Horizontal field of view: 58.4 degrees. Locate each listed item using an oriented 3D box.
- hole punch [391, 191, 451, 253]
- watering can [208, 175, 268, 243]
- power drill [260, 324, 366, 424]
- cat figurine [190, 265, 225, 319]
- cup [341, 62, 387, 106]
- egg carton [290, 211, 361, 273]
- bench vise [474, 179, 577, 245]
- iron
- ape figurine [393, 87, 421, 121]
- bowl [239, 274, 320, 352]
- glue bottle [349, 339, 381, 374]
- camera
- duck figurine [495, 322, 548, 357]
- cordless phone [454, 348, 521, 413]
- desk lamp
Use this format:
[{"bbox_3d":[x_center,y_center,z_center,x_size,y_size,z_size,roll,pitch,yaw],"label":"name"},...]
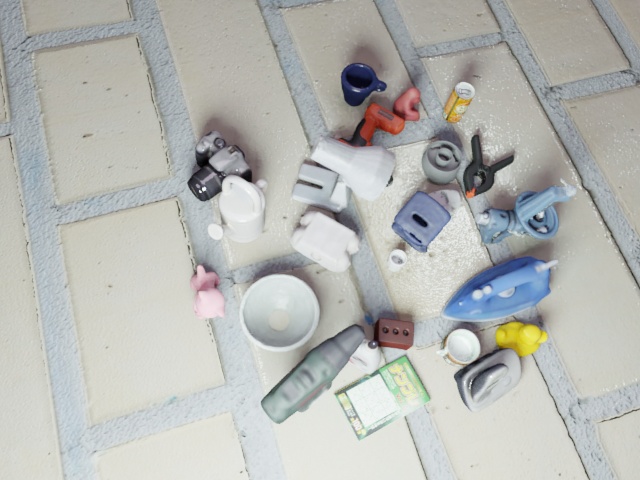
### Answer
[{"bbox_3d":[0.234,-0.041,1.324,0.108,0.091,0.101,40,68,11],"label":"hole punch"},{"bbox_3d":[-0.170,-0.069,1.231,0.101,0.194,0.173,15,66,0],"label":"watering can"},{"bbox_3d":[-0.015,0.262,1.100,0.230,0.208,0.075,-40,76,-20],"label":"power drill"},{"bbox_3d":[-0.234,0.113,1.187,0.067,0.118,0.127,-13,69,-12],"label":"cat figurine"},{"bbox_3d":[0.106,-0.383,1.453,0.117,0.095,0.092,13,66,-1],"label":"cup"},{"bbox_3d":[0.012,0.005,1.290,0.150,0.069,0.107,29,67,6],"label":"egg carton"},{"bbox_3d":[0.466,-0.053,1.287,0.208,0.220,0.121,-20,70,-14],"label":"bench vise"},{"bbox_3d":[0.395,0.106,1.254,0.259,0.141,0.118,-20,70,-14],"label":"iron"},{"bbox_3d":[0.229,-0.351,1.456,0.076,0.092,0.078,13,66,-1],"label":"ape figurine"},{"bbox_3d":[-0.086,0.161,1.208,0.167,0.075,0.167,3,67,-6],"label":"bowl"},{"bbox_3d":[0.093,0.224,1.149,0.078,0.173,0.037,29,67,6],"label":"glue bottle"},{"bbox_3d":[-0.245,-0.165,1.314,0.137,0.101,0.143,-41,77,-20],"label":"camera"},{"bbox_3d":[0.441,0.209,1.245,0.104,0.086,0.077,8,66,-3],"label":"duck figurine"},{"bbox_3d":[0.360,0.271,1.155,0.148,0.185,0.094,-30,73,-18],"label":"cordless phone"},{"bbox_3d":[0.049,-0.147,1.280,0.203,0.213,0.118,16,66,0],"label":"desk lamp"}]
